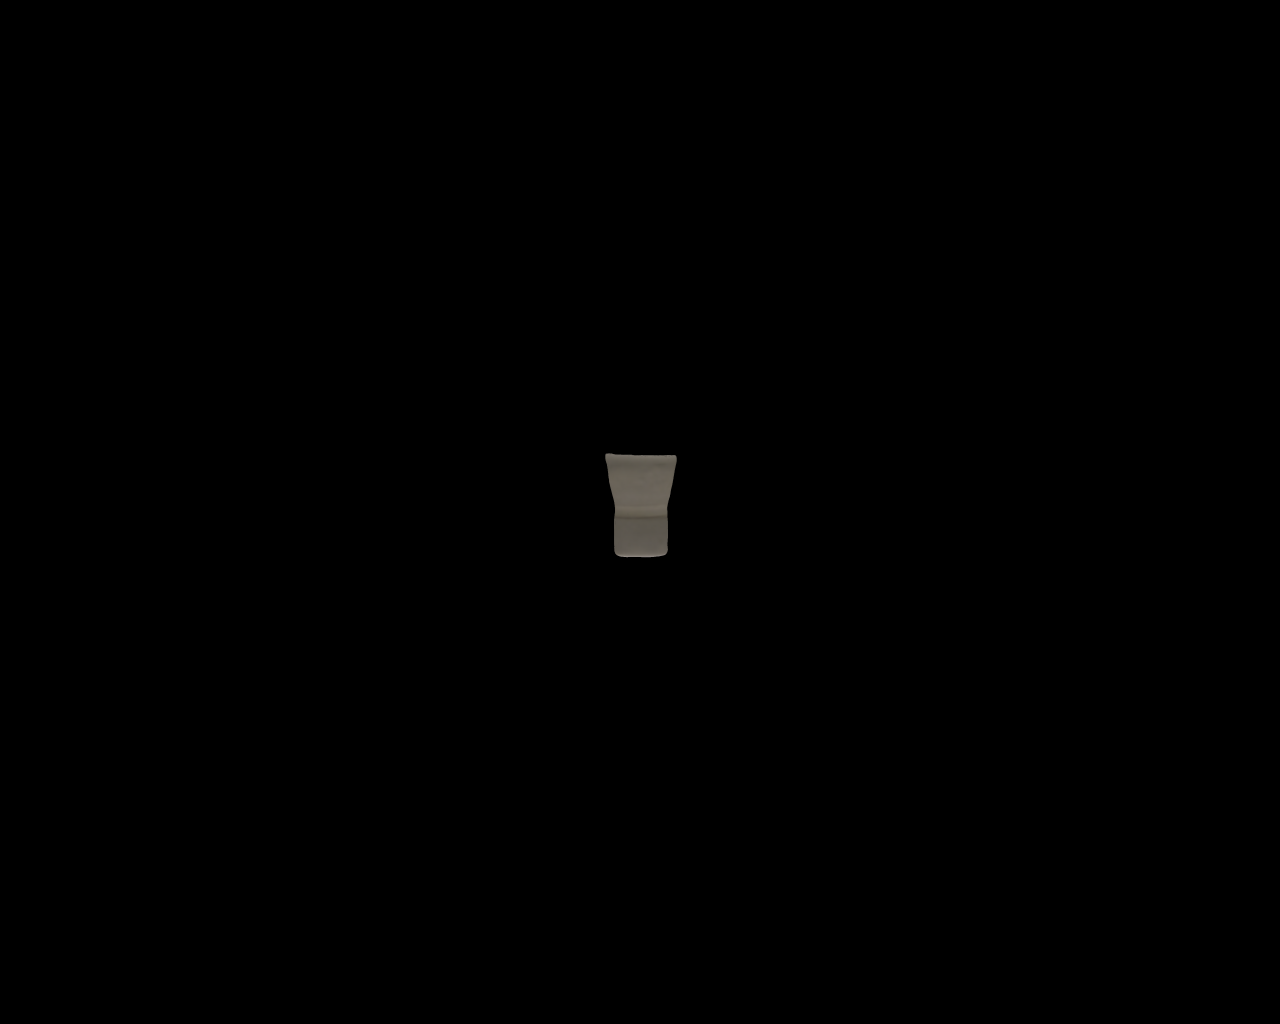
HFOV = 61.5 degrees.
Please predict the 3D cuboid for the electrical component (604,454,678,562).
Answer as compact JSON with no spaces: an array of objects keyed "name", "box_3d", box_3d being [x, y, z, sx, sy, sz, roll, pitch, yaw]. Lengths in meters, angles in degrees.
[{"name":"electrical component","box_3d":[0.001,-0.003,0.650,0.044,0.065,0.044,0,2,0]}]
